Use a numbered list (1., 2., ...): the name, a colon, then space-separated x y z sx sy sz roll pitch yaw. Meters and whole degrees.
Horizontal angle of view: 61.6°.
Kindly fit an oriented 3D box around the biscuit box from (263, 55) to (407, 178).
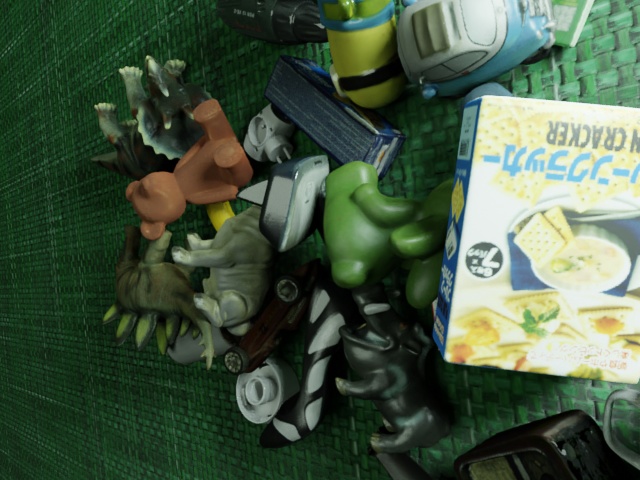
1. biscuit box: 0.012 -0.157 0.665 0.203 0.059 0.062 47 125 31

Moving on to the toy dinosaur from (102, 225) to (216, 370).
1. toy dinosaur: -0.262 0.083 0.875 0.472 0.105 0.198 7 81 56

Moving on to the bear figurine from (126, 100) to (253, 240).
1. bear figurine: -0.202 -0.095 0.786 0.196 0.131 0.120 -24 67 -3

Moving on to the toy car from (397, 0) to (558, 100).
1. toy car: 0.129 -0.191 0.505 0.162 0.103 0.109 -2 104 52

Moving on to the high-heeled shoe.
1. high-heeled shoe: -0.029 0.167 0.702 0.249 0.086 0.145 -40 84 20

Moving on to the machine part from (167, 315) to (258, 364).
1. machine part: -0.177 0.151 0.864 0.243 0.079 0.079 -24 76 42

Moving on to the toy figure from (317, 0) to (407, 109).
1. toy figure: 0.044 -0.226 0.571 0.089 0.082 0.179 46 155 45

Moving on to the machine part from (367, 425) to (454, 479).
1. machine part: 0.110 0.278 0.621 0.139 0.039 0.084 44 128 31

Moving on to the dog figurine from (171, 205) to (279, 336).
1. dog figurine: -0.077 0.026 0.732 0.191 0.121 0.172 -22 113 8

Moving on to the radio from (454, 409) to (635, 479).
1. radio: 0.230 0.273 0.464 0.230 0.073 0.131 61 142 21

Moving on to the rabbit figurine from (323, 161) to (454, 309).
1. rabbit figurine: 0.092 -0.018 0.541 0.170 0.159 0.121 -16 120 21

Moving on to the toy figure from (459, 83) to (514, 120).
1. toy figure: 0.184 -0.074 0.507 0.154 0.058 0.064 66 152 16

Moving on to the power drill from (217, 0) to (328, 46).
1. power drill: -0.064 -0.357 0.686 0.232 0.086 0.207 22 137 48

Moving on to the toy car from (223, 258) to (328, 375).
1. toy car: -0.055 0.106 0.722 0.053 0.089 0.202 44 114 15

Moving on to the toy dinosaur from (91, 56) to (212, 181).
1. toy dinosaur: -0.301 -0.175 0.940 0.405 0.131 0.192 -38 67 46

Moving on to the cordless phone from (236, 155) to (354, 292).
1. cordless phone: -0.001 -0.002 0.615 0.089 0.146 0.184 -27 94 19

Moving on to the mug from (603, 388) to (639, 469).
1. mug: 0.279 0.168 0.418 0.110 0.081 0.107 8 109 38

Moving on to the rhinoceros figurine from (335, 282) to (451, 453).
1. rhinoceros figurine: 0.078 0.140 0.594 0.112 0.073 0.190 -24 88 26
